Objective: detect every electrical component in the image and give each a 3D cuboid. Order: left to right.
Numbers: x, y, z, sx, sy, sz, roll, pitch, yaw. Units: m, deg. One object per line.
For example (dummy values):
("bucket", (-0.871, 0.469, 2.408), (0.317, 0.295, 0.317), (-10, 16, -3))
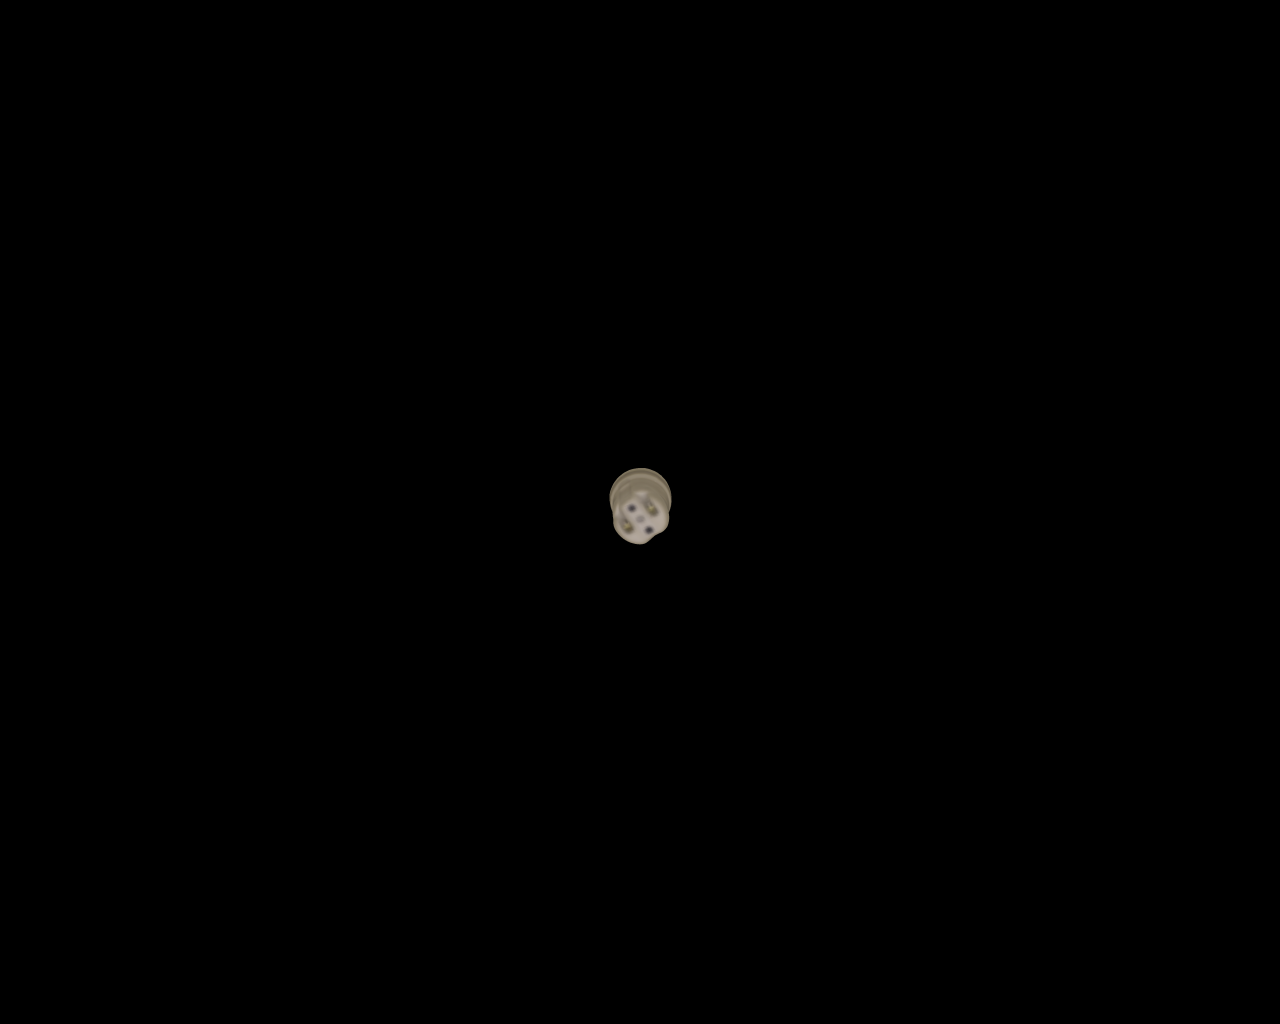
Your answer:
("electrical component", (0.001, -0.003, 0.650), (0.040, 0.040, 0.046), (0, 20, 0))
